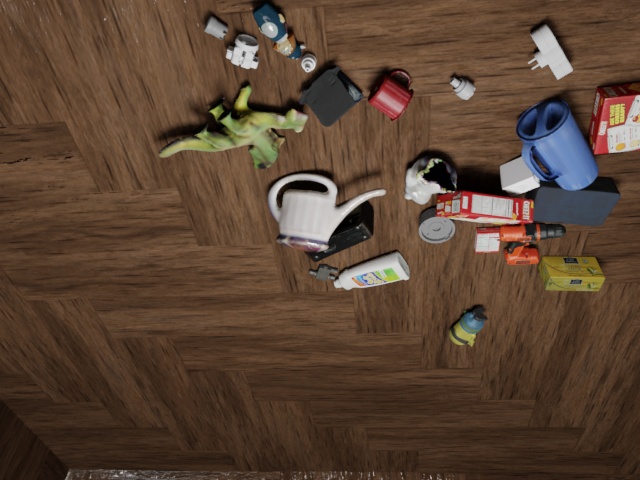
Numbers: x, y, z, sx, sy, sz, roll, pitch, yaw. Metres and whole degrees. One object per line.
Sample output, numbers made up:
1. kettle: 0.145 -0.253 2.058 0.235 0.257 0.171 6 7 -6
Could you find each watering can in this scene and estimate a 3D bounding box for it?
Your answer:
1. watering can: 0.004 -0.074 1.461 0.348 0.225 0.103 8 177 19

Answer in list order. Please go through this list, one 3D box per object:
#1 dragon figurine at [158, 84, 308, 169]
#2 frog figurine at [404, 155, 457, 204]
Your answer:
1. dragon figurine: -0.213 -0.264 1.392 0.406 0.125 0.239 -25 134 26
2. frog figurine: 0.306 -0.167 1.457 0.137 0.124 0.158 3 170 -9
